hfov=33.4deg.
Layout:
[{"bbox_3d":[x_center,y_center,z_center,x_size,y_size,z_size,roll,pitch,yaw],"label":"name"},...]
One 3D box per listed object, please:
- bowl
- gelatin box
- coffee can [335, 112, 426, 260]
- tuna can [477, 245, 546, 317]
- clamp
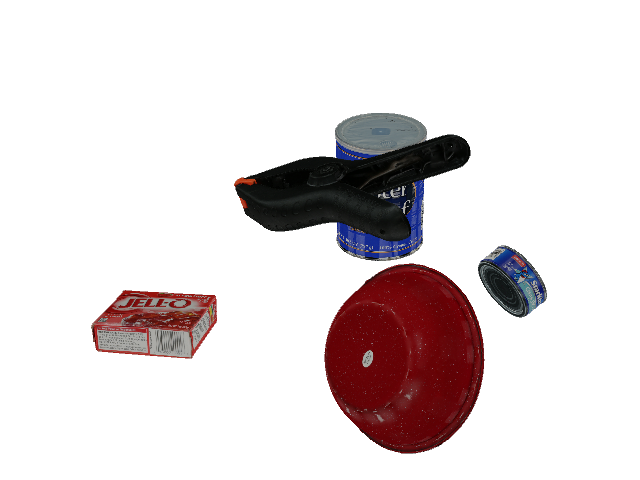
[{"bbox_3d":[0.056,0.098,0.894,0.162,0.162,0.055,0,-6,43],"label":"bowl"},{"bbox_3d":[-0.142,0.070,0.921,0.089,0.030,0.073,3,21,12],"label":"gelatin box"},{"bbox_3d":[0.068,-0.062,1.223,0.103,0.140,0.103,-1,30,0],"label":"coffee can"},{"bbox_3d":[0.229,0.050,1.282,0.033,0.086,0.086,-37,11,-15],"label":"tuna can"},{"bbox_3d":[0.011,-0.030,0.737,0.172,0.039,0.120,-9,21,26],"label":"clamp"}]
